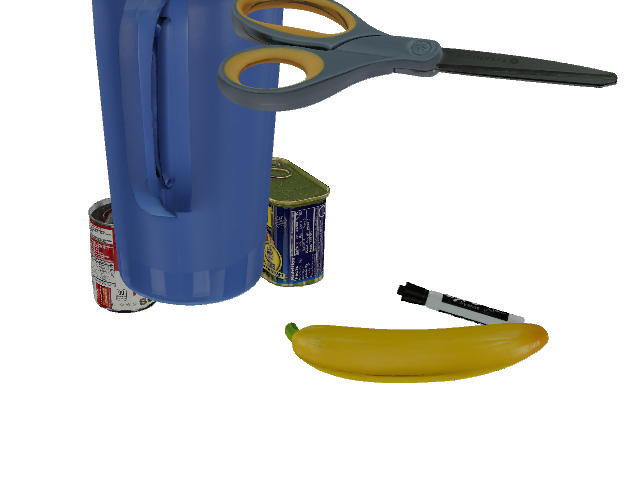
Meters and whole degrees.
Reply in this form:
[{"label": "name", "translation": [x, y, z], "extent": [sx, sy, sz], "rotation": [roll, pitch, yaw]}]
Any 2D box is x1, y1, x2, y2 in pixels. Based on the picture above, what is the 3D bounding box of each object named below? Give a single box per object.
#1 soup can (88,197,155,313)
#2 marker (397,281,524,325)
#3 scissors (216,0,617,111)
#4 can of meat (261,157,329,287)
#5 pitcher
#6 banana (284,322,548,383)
[{"label": "soup can", "translation": [-0.201, 0.015, 1.092], "extent": [0.068, 0.102, 0.068], "rotation": [2, 26, -1]}, {"label": "marker", "translation": [0.131, 0.064, 1.004], "extent": [0.121, 0.020, 0.020], "rotation": [17, 1, 4]}, {"label": "scissors", "translation": [0.035, -0.082, 0.532], "extent": [0.202, 0.096, 0.016], "rotation": [21, -37, 21]}, {"label": "can of meat", "translation": [-0.037, -0.016, 0.932], "extent": [0.057, 0.084, 0.102], "rotation": [-13, 29, -28]}, {"label": "pitcher", "translation": [-0.094, -0.077, 0.742], "extent": [0.149, 0.243, 0.145], "rotation": [-14, 29, -33]}, {"label": "banana", "translation": [0.062, 0.075, 0.766], "extent": [0.198, 0.037, 0.069], "rotation": [2, 29, 13]}]
